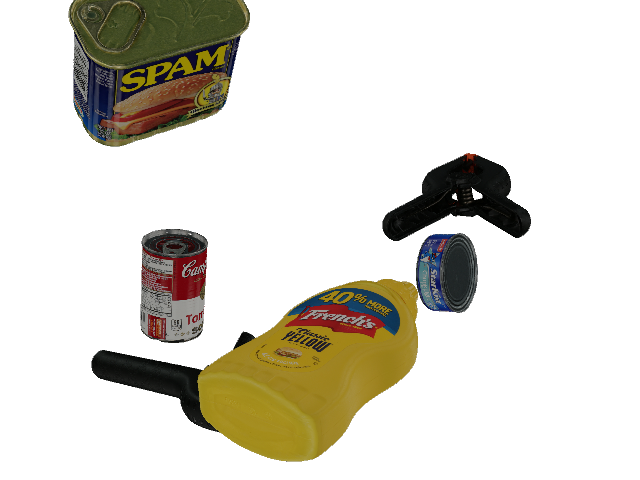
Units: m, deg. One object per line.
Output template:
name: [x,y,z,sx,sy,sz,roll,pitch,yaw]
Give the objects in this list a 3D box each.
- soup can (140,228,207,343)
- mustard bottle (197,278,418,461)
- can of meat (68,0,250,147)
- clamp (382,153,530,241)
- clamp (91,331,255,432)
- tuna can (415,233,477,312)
soup can: [-0.154,0.048,1.114,0.068,0.102,0.068,4,22,-2]
mustard bottle: [0.011,0.075,0.728,0.096,0.058,0.191,13,29,33]
can of meat: [-0.100,-0.109,0.648,0.102,0.057,0.084,-21,-23,-23]
clamp: [0.134,-0.038,0.930,0.120,0.039,0.171,8,27,20]
clamp: [-0.081,0.124,0.930,0.164,0.036,0.210,-8,18,-38]
tuna can: [0.137,0.035,1.153,0.034,0.086,0.086,1,0,34]
